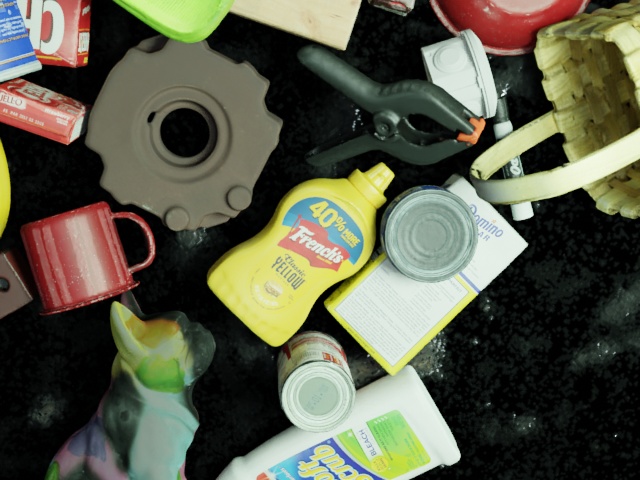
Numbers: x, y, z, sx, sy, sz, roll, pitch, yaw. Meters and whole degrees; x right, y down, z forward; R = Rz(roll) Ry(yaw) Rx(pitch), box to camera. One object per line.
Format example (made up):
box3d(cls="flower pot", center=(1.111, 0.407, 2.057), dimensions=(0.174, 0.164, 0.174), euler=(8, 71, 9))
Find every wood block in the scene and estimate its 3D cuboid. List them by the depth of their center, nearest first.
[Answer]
box3d(cls="wood block", center=(-0.065, -0.238, 0.915), dimensions=(0.206, 0.091, 0.090), euler=(18, 98, -6))

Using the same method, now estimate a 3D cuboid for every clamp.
box3d(cls="clamp", center=(0.055, -0.099, 0.935), dimensions=(0.171, 0.039, 0.120), euler=(20, 137, 15))

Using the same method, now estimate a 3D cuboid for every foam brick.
box3d(cls="foam brick", center=(-0.303, 0.046, 0.972), dimensions=(0.078, 0.051, 0.053), euler=(-30, 100, 3))

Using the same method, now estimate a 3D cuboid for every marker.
box3d(cls="marker", center=(0.176, -0.078, 0.993), dimensions=(0.020, 0.020, 0.121), euler=(-15, 101, -1))

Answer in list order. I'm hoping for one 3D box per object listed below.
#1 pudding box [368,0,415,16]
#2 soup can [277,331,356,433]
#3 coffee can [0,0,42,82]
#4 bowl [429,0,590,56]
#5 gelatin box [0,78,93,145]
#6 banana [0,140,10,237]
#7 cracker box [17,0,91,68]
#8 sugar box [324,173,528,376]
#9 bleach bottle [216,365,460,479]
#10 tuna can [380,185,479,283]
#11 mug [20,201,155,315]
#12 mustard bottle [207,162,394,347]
box3d(cls="pudding box", center=(0.070, -0.242, 0.910), dimensions=(0.039, 0.113, 0.090), euler=(14, 99, -3))
box3d(cls="soup can", center=(-0.005, 0.128, 0.977), dimensions=(0.068, 0.102, 0.068), euler=(-1, 100, -4))
box3d(cls="coffee can", center=(-0.291, -0.186, 0.834), dimensions=(0.103, 0.103, 0.140), euler=(-17, 103, 0))
box3d(cls="bowl", center=(0.175, -0.245, 0.946), dimensions=(0.162, 0.055, 0.162), euler=(0, 100, -3))
box3d(cls="gelatin box", center=(-0.242, -0.113, 0.927), dimensions=(0.073, 0.089, 0.030), euler=(20, 101, -7))
box3d(cls="banana", center=(-0.316, -0.068, 0.958), dimensions=(0.069, 0.037, 0.198), euler=(-4, 100, -4))
box3d(cls="cracker box", center=(-0.277, -0.262, 0.909), dimensions=(0.164, 0.072, 0.214), euler=(5, 100, -4))
box3d(cls="sugar box", center=(0.097, 0.032, 0.995), dimensions=(0.176, 0.048, 0.093), euler=(-44, 98, 1))
box3d(cls="bleach bottle", center=(0.000, 0.220, 1.015), dimensions=(0.251, 0.068, 0.102), euler=(-29, 104, 5))
box3d(cls="tuna can", center=(0.097, -0.005, 0.949), dimensions=(0.086, 0.034, 0.086), euler=(0, 96, -1))
box3d(cls="mug", center=(-0.206, 0.011, 0.953), dimensions=(0.117, 0.093, 0.081), euler=(-16, 95, 1))
box3d(cls="mustard bottle", center=(-0.006, 0.001, 0.977), dimensions=(0.191, 0.058, 0.096), euler=(-44, 101, 4))
